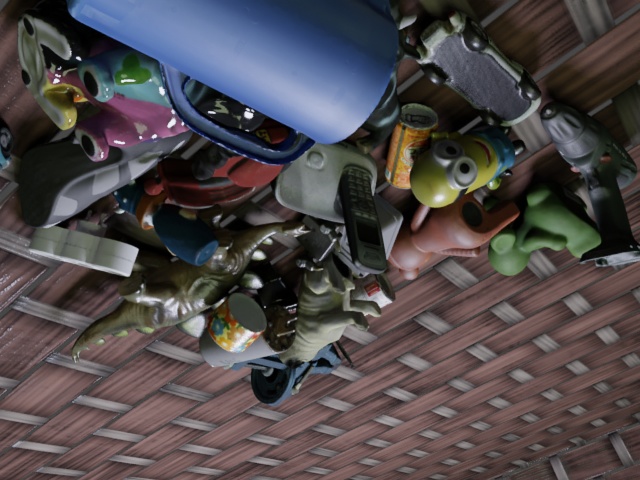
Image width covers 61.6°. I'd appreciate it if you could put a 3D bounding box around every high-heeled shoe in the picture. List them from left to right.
[{"bbox_3d":[-0.266,-0.086,0.656,0.249,0.086,0.145,-27,174,42],"label":"high-heeled shoe"}]

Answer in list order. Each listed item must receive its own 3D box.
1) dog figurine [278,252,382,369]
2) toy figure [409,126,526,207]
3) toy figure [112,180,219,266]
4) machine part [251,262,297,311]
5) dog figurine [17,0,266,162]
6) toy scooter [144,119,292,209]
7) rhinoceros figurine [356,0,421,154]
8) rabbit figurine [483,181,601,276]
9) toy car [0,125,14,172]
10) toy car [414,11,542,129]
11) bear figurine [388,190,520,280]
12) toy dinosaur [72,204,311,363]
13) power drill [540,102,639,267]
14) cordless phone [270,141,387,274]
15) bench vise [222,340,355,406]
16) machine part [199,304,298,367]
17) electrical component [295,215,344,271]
[{"bbox_3d":[-0.020,0.110,0.895,0.191,0.172,0.121,-28,168,24],"label":"dog figurine"},{"bbox_3d":[0.194,-0.098,0.702,0.180,0.082,0.089,-26,144,-38],"label":"toy figure"},{"bbox_3d":[-0.201,-0.027,0.690,0.064,0.154,0.057,-53,168,-1],"label":"toy figure"},{"bbox_3d":[-0.082,0.091,0.924,0.084,0.039,0.138,-9,143,2],"label":"machine part"},{"bbox_3d":[-0.159,-0.168,0.546,0.219,0.192,0.108,-28,153,-43],"label":"dog figurine"},{"bbox_3d":[-0.123,-0.083,0.626,0.184,0.075,0.135,-25,172,37],"label":"toy scooter"},{"bbox_3d":[0.060,-0.182,0.590,0.112,0.073,0.190,-33,151,-12],"label":"rhinoceros figurine"},{"bbox_3d":[0.336,-0.004,0.866,0.159,0.121,0.170,20,128,-26],"label":"rabbit figurine"},{"bbox_3d":[-0.391,-0.105,0.545,0.109,0.103,0.161,-7,143,-10],"label":"toy car"},{"bbox_3d":[0.192,-0.198,0.643,0.201,0.056,0.073,24,134,-35],"label":"toy car"},{"bbox_3d":[0.181,-0.019,0.827,0.132,0.120,0.196,-44,-176,-29],"label":"bear figurine"},{"bbox_3d":[-0.222,0.077,0.812,0.472,0.105,0.198,-22,142,12],"label":"toy dinosaur"},{"bbox_3d":[0.381,-0.069,0.744,0.232,0.207,0.086,11,152,-42],"label":"power drill"},{"bbox_3d":[0.013,-0.041,0.677,0.146,0.184,0.088,14,138,-31],"label":"cordless phone"},{"bbox_3d":[-0.077,0.233,1.036,0.240,0.129,0.223,22,127,-41],"label":"bench vise"},{"bbox_3d":[-0.123,0.161,0.890,0.243,0.079,0.079,-21,144,39],"label":"machine part"},{"bbox_3d":[-0.003,-0.002,0.797,0.102,0.078,0.045,-46,173,39],"label":"electrical component"}]
